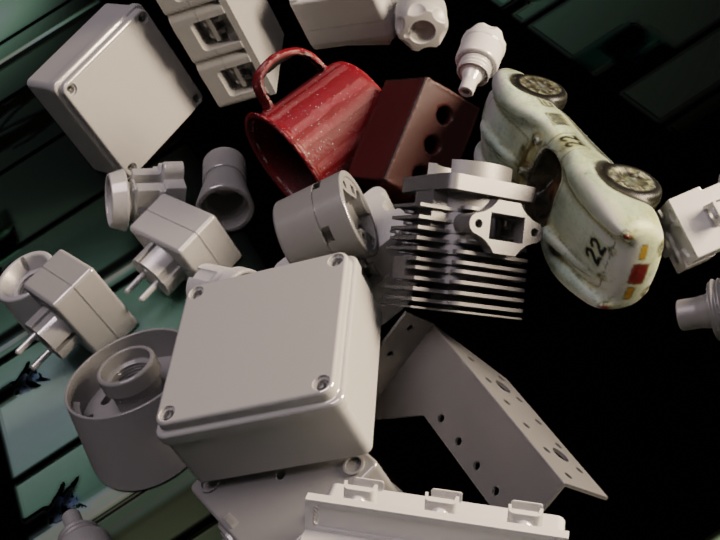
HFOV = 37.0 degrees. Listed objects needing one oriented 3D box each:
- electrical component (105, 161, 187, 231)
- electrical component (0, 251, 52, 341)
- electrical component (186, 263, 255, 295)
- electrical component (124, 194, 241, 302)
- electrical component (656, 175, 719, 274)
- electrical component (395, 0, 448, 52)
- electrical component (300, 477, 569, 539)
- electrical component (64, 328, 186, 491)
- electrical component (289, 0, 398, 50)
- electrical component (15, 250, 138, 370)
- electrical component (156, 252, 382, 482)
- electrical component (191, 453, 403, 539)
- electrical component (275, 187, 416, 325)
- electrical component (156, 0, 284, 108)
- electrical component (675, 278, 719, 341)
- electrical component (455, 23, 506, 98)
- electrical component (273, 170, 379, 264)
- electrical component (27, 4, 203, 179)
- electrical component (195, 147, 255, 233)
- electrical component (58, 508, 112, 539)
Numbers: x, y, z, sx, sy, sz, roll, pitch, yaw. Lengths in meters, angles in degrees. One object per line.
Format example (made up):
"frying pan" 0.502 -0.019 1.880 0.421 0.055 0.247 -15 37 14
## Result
"electrical component" -0.167 -0.055 0.836 0.055 0.066 0.048 -3 38 -21
"electrical component" -0.244 0.019 0.823 0.055 0.047 0.055 -15 45 16
"electrical component" -0.094 0.016 0.751 0.046 0.040 0.040 12 57 43
"electrical component" -0.141 -0.007 0.792 0.066 0.047 0.076 23 64 41
"electrical component" 0.205 -0.029 0.619 0.055 0.066 0.048 -23 78 -3
"electrical component" 0.050 -0.212 0.883 0.043 0.043 0.062 -16 43 15
"electrical component" 0.036 0.143 0.519 0.121 0.078 0.063 6 24 11
"electrical component" -0.143 0.087 0.710 0.099 0.064 0.099 -15 32 9
"electrical component" -0.011 -0.227 0.917 0.096 0.061 0.061 -1 50 28
"electrical component" -0.214 0.038 0.775 0.047 0.065 0.076 25 65 42
"electrical component" -0.048 0.054 0.604 0.109 0.056 0.108 -13 42 17
"electrical component" -0.035 0.127 0.606 0.100 0.048 0.100 -42 44 -13
"electrical component" 0.000 0.000 0.701 0.089 0.055 0.050 -39 43 -10
"electrical component" -0.125 -0.224 0.911 0.062 0.150 0.089 -13 45 16
"electrical component" 0.204 0.020 0.581 0.062 0.048 0.048 -12 45 28
"electrical component" 0.088 -0.156 0.816 0.035 0.035 0.061 2 54 30
"electrical component" -0.021 -0.027 0.655 0.047 0.055 0.055 -21 43 15
"electrical component" -0.207 -0.153 0.920 0.056 0.108 0.108 16 60 42
"electrical component" -0.105 -0.065 0.832 0.044 0.044 0.065 -21 38 10
"electrical component" -0.167 0.168 0.651 0.035 0.035 0.061 -37 41 -7
